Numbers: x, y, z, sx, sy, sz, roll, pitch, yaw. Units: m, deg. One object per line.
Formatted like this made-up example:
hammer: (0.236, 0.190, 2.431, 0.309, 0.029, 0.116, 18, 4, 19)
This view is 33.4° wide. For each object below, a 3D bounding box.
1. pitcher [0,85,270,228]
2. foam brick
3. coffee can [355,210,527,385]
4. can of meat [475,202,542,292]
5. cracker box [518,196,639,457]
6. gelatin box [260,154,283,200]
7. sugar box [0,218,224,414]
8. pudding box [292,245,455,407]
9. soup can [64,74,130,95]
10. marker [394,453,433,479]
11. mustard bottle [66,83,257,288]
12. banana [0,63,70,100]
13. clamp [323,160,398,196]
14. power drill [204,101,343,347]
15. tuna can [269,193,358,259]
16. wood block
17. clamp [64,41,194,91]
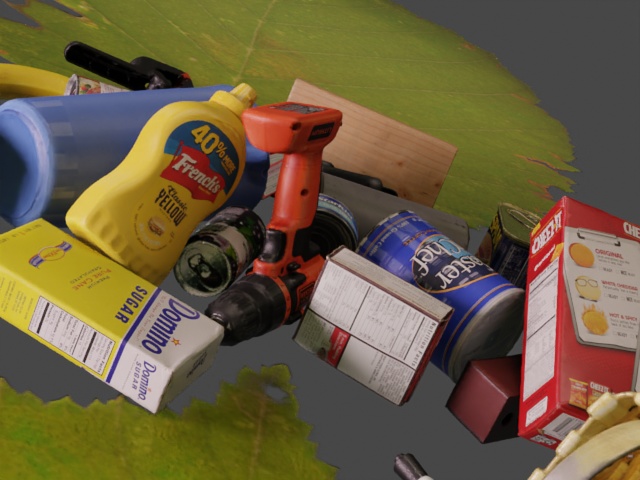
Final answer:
pitcher: (-0.179, -0.073, 0.965, 0.242, 0.149, 0.145, -8, 53, -46)
foam brick: (0.156, 0.134, 0.908, 0.078, 0.053, 0.051, -1, 33, -42)
coffee can: (0.106, 0.051, 0.976, 0.140, 0.103, 0.102, 38, 27, 32)
can of meat: (0.206, 0.018, 1.170, 0.057, 0.084, 0.102, 21, 23, -5)
cracker box: (0.255, 0.088, 0.895, 0.164, 0.072, 0.213, 21, 51, -12)
gelatin box: (-0.054, -0.064, 1.080, 0.089, 0.030, 0.073, -31, 15, -39)
sugar box: (-0.166, 0.051, 0.787, 0.176, 0.048, 0.093, 27, 23, 11)
pudding box: (0.043, 0.071, 0.887, 0.113, 0.090, 0.039, 29, 24, 14)
soup can: (-0.212, -0.126, 1.101, 0.102, 0.069, 0.068, 12, 25, -25)
marker: (0.091, 0.194, 0.755, 0.020, 0.020, 0.121, 3, 31, -41)
mustard bottle: (-0.115, -0.056, 0.877, 0.058, 0.191, 0.096, 16, -29, 47)
banana: (-0.307, -0.154, 1.121, 0.197, 0.037, 0.070, -2, 53, -44)
clamp: (0.004, -0.071, 1.189, 0.171, 0.039, 0.120, 15, -6, 5)
power drill: (-0.038, -0.016, 0.883, 0.057, 0.188, 0.184, 14, 17, 19)
tuna can: (-0.007, 0.001, 0.999, 0.086, 0.086, 0.033, 20, 25, -8)
wood block: (0.051, -0.113, 1.281, 0.206, 0.090, 0.091, 23, 9, -1)
clamp: (-0.189, -0.169, 1.244, 0.164, 0.036, 0.209, 44, 18, 8)
